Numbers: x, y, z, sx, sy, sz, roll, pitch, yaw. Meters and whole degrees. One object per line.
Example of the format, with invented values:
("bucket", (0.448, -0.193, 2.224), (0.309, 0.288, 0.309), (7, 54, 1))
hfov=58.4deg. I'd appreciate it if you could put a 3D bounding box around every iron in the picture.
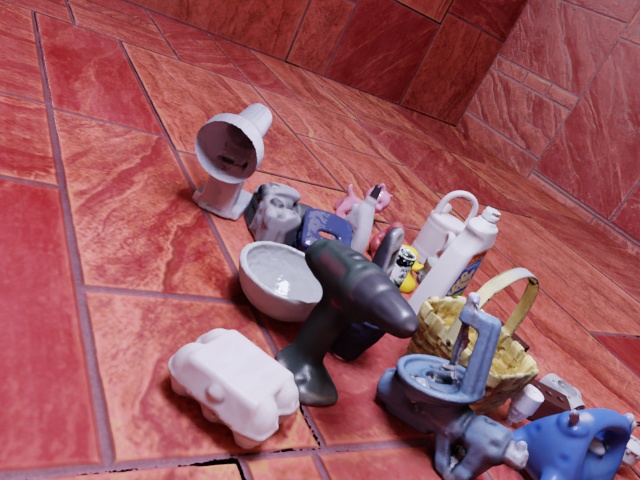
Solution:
("iron", (0.398, 0.298, 0.846), (0.259, 0.141, 0.118), (10, 29, -35))

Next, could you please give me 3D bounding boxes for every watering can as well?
("watering can", (0.297, -0.035, 1.361), (0.101, 0.194, 0.172), (14, 27, -28))

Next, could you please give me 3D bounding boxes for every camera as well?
("camera", (-0.062, -0.046, 1.117), (0.137, 0.101, 0.143), (14, 26, -28))

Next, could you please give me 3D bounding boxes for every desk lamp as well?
("desk lamp", (-0.164, -0.151, 1.084), (0.118, 0.213, 0.203), (27, 23, -1))

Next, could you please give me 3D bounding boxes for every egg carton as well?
("egg carton", (-0.101, 0.170, 0.669), (0.150, 0.069, 0.107), (34, 24, 15))

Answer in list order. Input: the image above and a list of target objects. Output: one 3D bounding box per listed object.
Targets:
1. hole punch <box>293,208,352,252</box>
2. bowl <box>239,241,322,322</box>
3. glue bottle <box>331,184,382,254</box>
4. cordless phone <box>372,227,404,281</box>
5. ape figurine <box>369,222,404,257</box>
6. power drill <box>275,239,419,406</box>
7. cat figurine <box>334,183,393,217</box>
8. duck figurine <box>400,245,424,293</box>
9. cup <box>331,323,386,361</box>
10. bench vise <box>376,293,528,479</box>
("hole punch", (0.010, 0.004, 1.103), (0.109, 0.091, 0.101), (19, 24, -18))
("bowl", (-0.059, 0.077, 0.899), (0.168, 0.074, 0.167), (23, 24, -10))
("glue bottle", (0.080, -0.038, 1.161), (0.037, 0.173, 0.078), (-1, 36, -47))
("cordless phone", (0.113, 0.056, 0.987), (0.094, 0.185, 0.148), (33, 24, 14))
("ape figurine", (0.153, 0.001, 1.261), (0.078, 0.092, 0.076), (24, 23, -6))
("power drill", (0.024, 0.111, 0.749), (0.076, 0.208, 0.229), (11, 28, -32))
("cat figurine", (0.113, -0.095, 1.385), (0.128, 0.117, 0.067), (19, 24, -18))
("duck figurine", (0.164, 0.048, 1.182), (0.104, 0.086, 0.078), (32, 24, 11))
("cup", (0.056, 0.131, 0.886), (0.091, 0.095, 0.118), (29, 23, 4))
("bench vise", (0.198, 0.191, 0.754), (0.207, 0.219, 0.122), (34, 24, 15))
